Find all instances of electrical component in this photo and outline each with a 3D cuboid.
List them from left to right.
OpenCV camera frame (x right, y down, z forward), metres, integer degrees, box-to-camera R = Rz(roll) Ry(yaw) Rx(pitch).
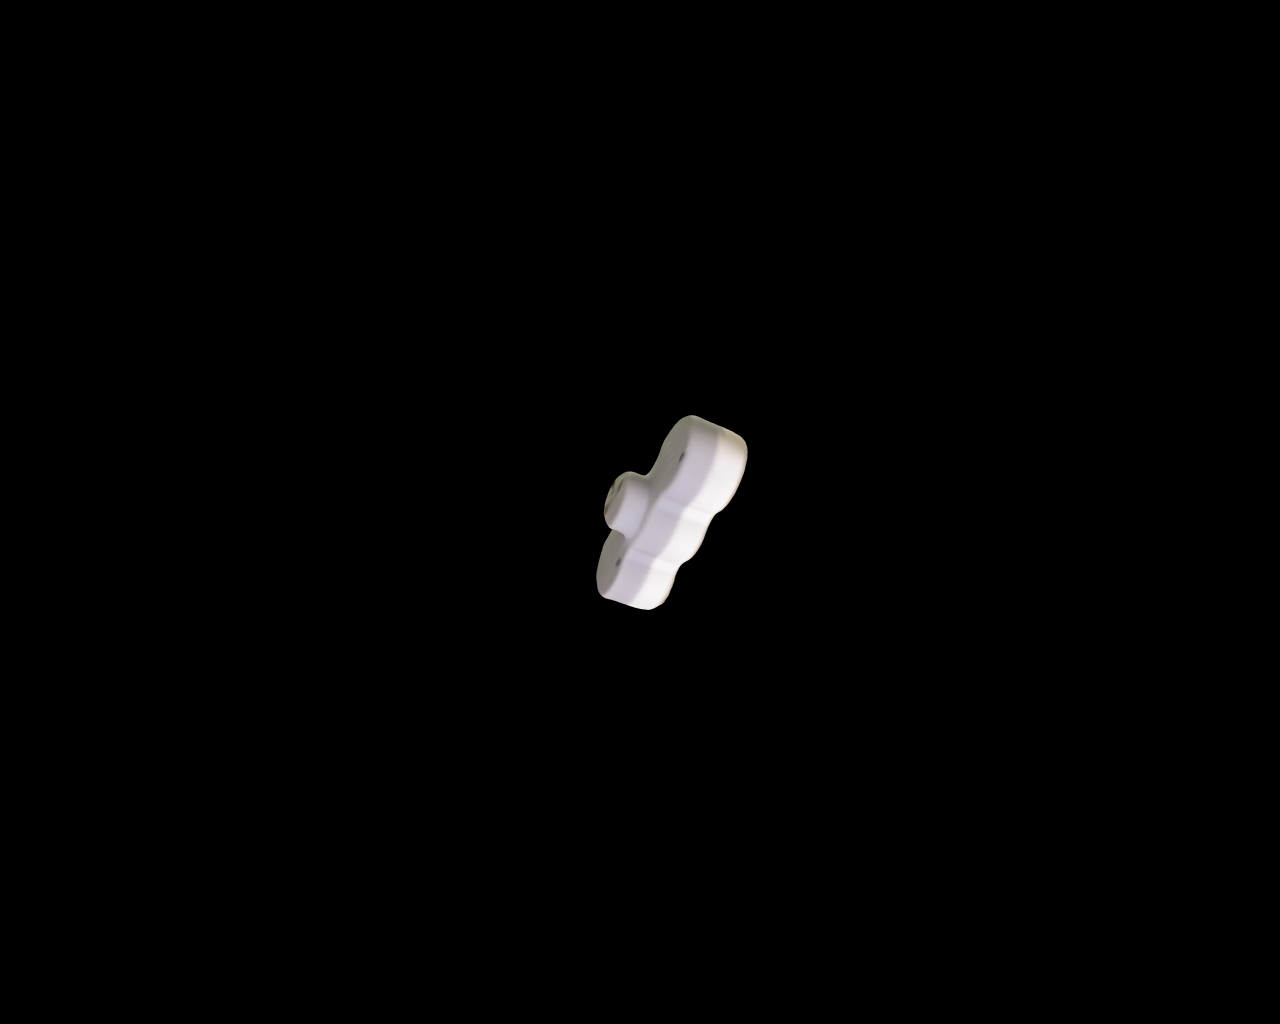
[{"bbox_3d":[0.001,-0.003,0.650,0.074,0.138,0.052,21,36,-16],"label":"electrical component"}]
